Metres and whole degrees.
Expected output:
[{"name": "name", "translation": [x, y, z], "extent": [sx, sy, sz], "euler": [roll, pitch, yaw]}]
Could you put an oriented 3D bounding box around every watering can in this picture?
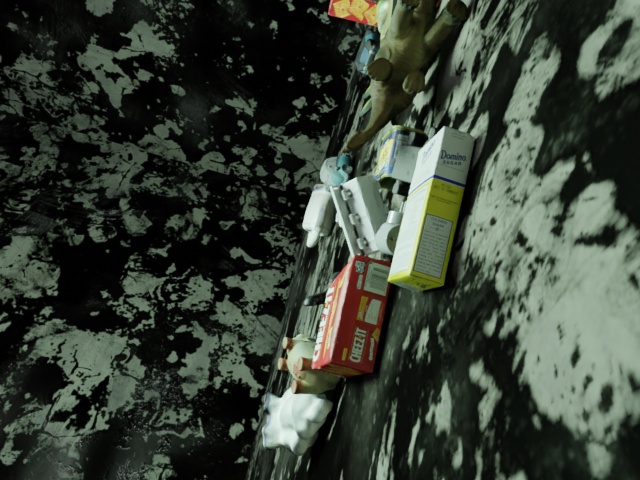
[{"name": "watering can", "translation": [0.005, -0.088, 1.753], "extent": [0.104, 0.226, 0.345], "euler": [17, -10, -4]}]

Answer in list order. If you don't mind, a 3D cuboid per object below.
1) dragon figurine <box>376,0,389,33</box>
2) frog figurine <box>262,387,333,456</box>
[{"name": "dragon figurine", "translation": [0.228, -0.646, 1.152], "extent": [0.121, 0.409, 0.246], "euler": [30, 6, -25]}, {"name": "frog figurine", "translation": [-0.026, 0.337, 0.990], "extent": [0.157, 0.121, 0.140], "euler": [-29, 21, 29]}]
